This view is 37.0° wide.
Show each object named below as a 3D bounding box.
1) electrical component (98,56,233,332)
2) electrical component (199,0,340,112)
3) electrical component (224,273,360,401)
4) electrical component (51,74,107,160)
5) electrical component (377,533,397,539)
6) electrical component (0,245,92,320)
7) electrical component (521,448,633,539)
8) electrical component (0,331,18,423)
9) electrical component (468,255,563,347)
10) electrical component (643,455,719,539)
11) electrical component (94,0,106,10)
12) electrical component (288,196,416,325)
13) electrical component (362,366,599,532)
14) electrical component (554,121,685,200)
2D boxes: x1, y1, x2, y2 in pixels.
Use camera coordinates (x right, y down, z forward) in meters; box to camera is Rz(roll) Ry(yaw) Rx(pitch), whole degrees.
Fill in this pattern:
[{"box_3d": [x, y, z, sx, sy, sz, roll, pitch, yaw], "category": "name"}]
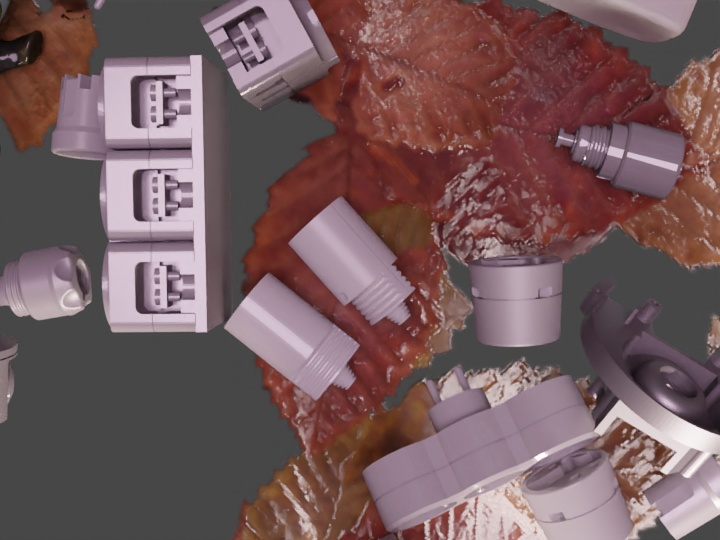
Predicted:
[{"box_3d": [-0.113, -0.043, 0.623, 0.062, 0.089, 0.150, -1, 93, 3], "category": "electrical component"}, {"box_3d": [-0.048, -0.129, 0.616, 0.056, 0.089, 0.050, -29, 91, 4], "category": "electrical component"}, {"box_3d": [-0.037, 0.043, 0.648, 0.081, 0.043, 0.043, 38, 94, 0], "category": "electrical component"}, {"box_3d": [-0.164, -0.092, 0.649, 0.040, 0.040, 0.046, 4, 88, 2], "category": "electrical component"}, {"box_3d": [0.020, 0.223, 0.583, 0.060, 0.186, 0.105, -26, 92, 4], "category": "electrical component"}, {"box_3d": [-0.198, 0.009, 0.654, 0.062, 0.043, 0.043, -10, 93, 4], "category": "electrical component"}, {"box_3d": [0.130, 0.140, 0.641, 0.055, 0.055, 0.047, -24, 95, 4], "category": "electrical component"}, {"box_3d": [-0.247, 0.063, 0.642, 0.080, 0.080, 0.051, 4, 98, 2], "category": "electrical component"}, {"box_3d": [0.093, 0.018, 0.636, 0.055, 0.055, 0.047, -3, 97, 3], "category": "electrical component"}, {"box_3d": [0.199, 0.134, 0.645, 0.046, 0.040, 0.040, -36, 91, 9], "category": "electrical component"}, {"box_3d": [-0.145, -0.194, 0.640, 0.077, 0.043, 0.079, 32, 94, 1], "category": "electrical component"}, {"box_3d": [0.000, 0.000, 0.644, 0.043, 0.043, 0.081, -42, 91, 4], "category": "electrical component"}, {"box_3d": [0.064, 0.094, 0.643, 0.138, 0.052, 0.073, -26, 70, 4], "category": "electrical component"}, {"box_3d": [0.154, -0.068, 0.635, 0.078, 0.040, 0.040, 15, 94, 2], "category": "electrical component"}]
